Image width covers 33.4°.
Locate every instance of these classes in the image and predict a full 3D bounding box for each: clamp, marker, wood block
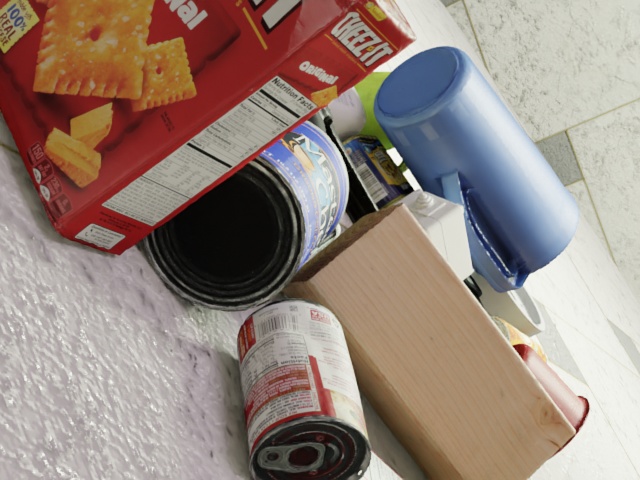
[{"bbox_3d":[-0.005,-0.096,0.893,0.164,0.036,0.210,43,24,-63],"label":"clamp"},{"bbox_3d":[-0.006,0.001,0.884,0.020,0.020,0.121,54,18,0],"label":"marker"},{"bbox_3d":[0.075,0.084,0.772,0.206,0.090,0.090,52,-16,-6],"label":"wood block"}]

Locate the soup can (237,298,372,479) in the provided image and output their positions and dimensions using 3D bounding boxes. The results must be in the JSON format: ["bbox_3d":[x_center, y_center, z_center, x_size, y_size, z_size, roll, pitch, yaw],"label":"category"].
[{"bbox_3d":[-0.012,0.091,0.622,0.068,0.069,0.102,42,21,-33],"label":"soup can"}]

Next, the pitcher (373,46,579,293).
[{"bbox_3d":[0.157,-0.071,1.087,0.242,0.145,0.149,48,-5,-35],"label":"pitcher"}]

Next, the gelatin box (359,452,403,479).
[{"bbox_3d":[0.029,0.164,0.655,0.089,0.030,0.073,47,18,-23],"label":"gelatin box"}]

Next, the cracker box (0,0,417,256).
[{"bbox_3d":[-0.081,-0.119,0.589,0.164,0.214,0.072,62,17,22],"label":"cracker box"}]

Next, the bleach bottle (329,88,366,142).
[{"bbox_3d":[-0.052,-0.158,0.992,0.250,0.068,0.103,19,37,-57],"label":"bleach bottle"}]

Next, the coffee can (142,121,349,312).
[{"bbox_3d":[-0.044,-0.023,0.693,0.103,0.103,0.140,53,18,-4],"label":"coffee can"}]

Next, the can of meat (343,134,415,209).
[{"bbox_3d":[0.052,-0.059,1.081,0.084,0.057,0.102,55,18,9],"label":"can of meat"}]

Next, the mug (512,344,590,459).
[{"bbox_3d":[0.186,0.152,1.005,0.081,0.093,0.117,47,-12,-7],"label":"mug"}]
